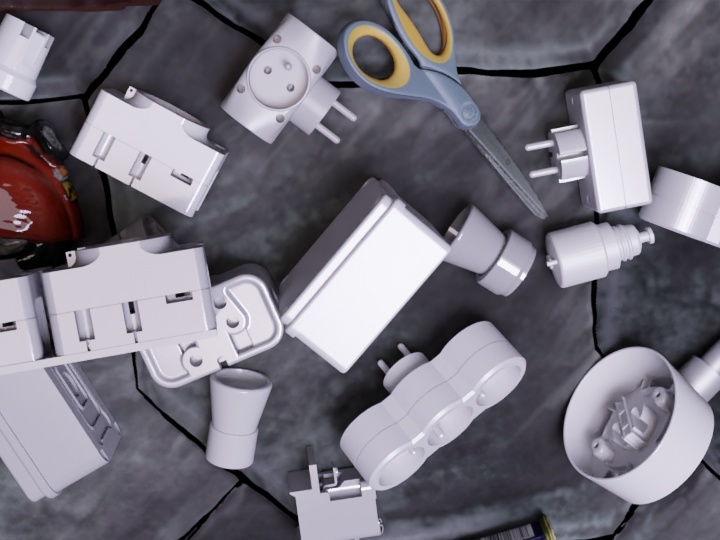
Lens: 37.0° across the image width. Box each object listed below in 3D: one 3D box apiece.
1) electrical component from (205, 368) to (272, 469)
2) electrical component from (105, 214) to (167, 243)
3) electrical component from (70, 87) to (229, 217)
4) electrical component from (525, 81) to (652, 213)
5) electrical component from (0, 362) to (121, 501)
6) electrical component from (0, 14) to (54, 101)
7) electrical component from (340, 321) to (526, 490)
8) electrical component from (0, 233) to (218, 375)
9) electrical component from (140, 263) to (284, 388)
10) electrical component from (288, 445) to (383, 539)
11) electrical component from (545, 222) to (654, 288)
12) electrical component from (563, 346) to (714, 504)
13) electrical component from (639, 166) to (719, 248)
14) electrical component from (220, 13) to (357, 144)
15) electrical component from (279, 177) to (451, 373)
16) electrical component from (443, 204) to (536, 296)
[{"bbox_3d":[-0.089,0.107,0.763,0.044,0.044,0.065,9,104,-4],"label":"electrical component"},{"bbox_3d":[-0.152,-0.003,0.735,0.047,0.055,0.055,-31,100,7],"label":"electrical component"},{"bbox_3d":[-0.138,-0.083,0.722,0.089,0.050,0.055,28,98,-7],"label":"electrical component"},{"bbox_3d":[0.151,-0.081,0.736,0.076,0.047,0.083,-11,100,0],"label":"electrical component"},{"bbox_3d":[-0.221,0.092,0.736,0.057,0.078,0.113,-30,100,0],"label":"electrical component"},{"bbox_3d":[-0.229,-0.141,0.715,0.040,0.040,0.046,26,92,-7],"label":"electrical component"},{"bbox_3d":[0.042,0.083,0.758,0.138,0.052,0.073,-39,59,-2],"label":"electrical component"},{"bbox_3d":[-0.183,0.020,0.640,0.186,0.105,0.060,-10,95,-7],"label":"electrical component"},{"bbox_3d":[-0.101,0.036,0.740,0.095,0.059,0.053,-23,100,2],"label":"electrical component"},{"bbox_3d":[-0.017,0.170,0.777,0.064,0.042,0.081,-8,101,-5],"label":"electrical component"},{"bbox_3d":[0.166,-0.014,0.752,0.078,0.040,0.040,-15,100,0],"label":"electrical component"},{"bbox_3d":[0.193,0.109,0.748,0.064,0.099,0.099,38,96,-14],"label":"electrical component"},{"bbox_3d":[0.270,-0.047,0.744,0.138,0.052,0.073,19,99,-5],"label":"electrical component"},{"bbox_3d":[-0.040,-0.117,0.723,0.079,0.044,0.077,37,97,-8],"label":"electrical component"},{"bbox_3d":[0.000,0.000,0.713,0.056,0.108,0.108,39,96,-11],"label":"electrical component"},{"bbox_3d":[0.088,-0.013,0.747,0.055,0.045,0.045,32,97,-8],"label":"electrical component"}]
